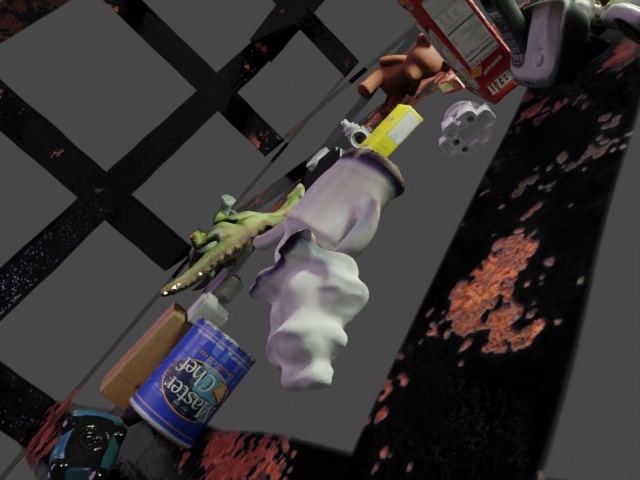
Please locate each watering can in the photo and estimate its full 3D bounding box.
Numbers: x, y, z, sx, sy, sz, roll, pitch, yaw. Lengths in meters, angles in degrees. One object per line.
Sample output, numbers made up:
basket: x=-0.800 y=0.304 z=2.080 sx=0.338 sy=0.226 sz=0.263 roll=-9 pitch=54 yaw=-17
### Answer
watering can: x=0.002 y=-0.041 z=0.812 sx=0.226 sy=0.103 sz=0.349 roll=-49 pitch=22 yaw=-12

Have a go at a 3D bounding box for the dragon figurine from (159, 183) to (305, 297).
dragon figurine: x=-0.132 y=-0.011 z=1.074 sx=0.241 sy=0.120 sz=0.419 roll=-16 pitch=22 yaw=30

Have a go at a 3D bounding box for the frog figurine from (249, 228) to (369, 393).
frog figurine: x=-0.003 y=0.089 z=0.578 sx=0.136 sy=0.121 sz=0.163 roll=-35 pitch=52 yaw=12
